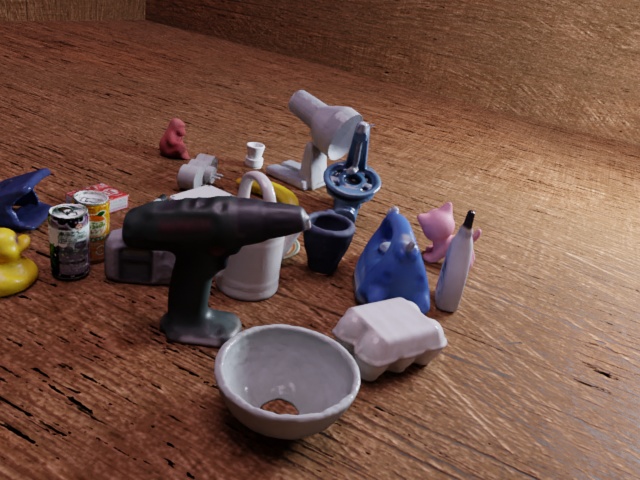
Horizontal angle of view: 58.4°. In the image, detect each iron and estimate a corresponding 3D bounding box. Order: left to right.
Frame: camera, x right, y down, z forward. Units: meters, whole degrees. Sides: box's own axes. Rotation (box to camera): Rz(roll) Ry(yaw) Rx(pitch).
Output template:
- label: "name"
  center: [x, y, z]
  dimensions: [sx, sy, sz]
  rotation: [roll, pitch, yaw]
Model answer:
- label: "iron"
  center: [0.123, 0.016, 0.971]
  dimensions: [0.118, 0.141, 0.258]
  rotation: [7, 26, -6]

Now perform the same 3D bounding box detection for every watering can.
- label: "watering can"
  center: [-0.098, -0.015, 0.888]
  dimensions: [0.100, 0.194, 0.173]
  rotation: [25, 29, 28]

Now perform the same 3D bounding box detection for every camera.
- label: "camera"
  center: [-0.257, -0.003, 0.910]
  dimensions: [0.143, 0.101, 0.136]
  rotation: [6, 26, -10]

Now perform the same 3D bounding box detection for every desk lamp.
- label: "desk lamp"
  center: [-0.014, -0.228, 1.332]
  dimensions: [0.202, 0.213, 0.118]
  rotation: [25, 29, 28]

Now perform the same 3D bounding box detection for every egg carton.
- label: "egg carton"
  center: [0.097, 0.136, 0.799]
  dimensions: [0.151, 0.069, 0.107]
  rotation: [-8, 31, -34]

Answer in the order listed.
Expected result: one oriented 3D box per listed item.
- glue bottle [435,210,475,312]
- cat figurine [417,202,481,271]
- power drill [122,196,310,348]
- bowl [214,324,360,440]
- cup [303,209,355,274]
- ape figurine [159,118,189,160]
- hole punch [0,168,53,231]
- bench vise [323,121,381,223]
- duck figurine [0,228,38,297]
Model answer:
- label: "glue bottle"
  center: [0.227, 0.029, 0.947]
  dimensions: [0.037, 0.173, 0.078]
  rotation: [11, 26, 0]
- label: "cat figurine"
  center: [0.246, -0.012, 1.102]
  dimensions: [0.127, 0.118, 0.067]
  rotation: [16, 26, 12]
- label: "power drill"
  center: [-0.140, 0.035, 0.754]
  dimensions: [0.229, 0.208, 0.075]
  rotation: [8, 26, -5]
- label: "bowl"
  center: [-0.041, 0.174, 0.663]
  dimensions: [0.167, 0.075, 0.167]
  rotation: [9, 26, -4]
- label: "cup"
  center: [0.009, 0.004, 1.005]
  dimensions: [0.091, 0.095, 0.117]
  rotation: [9, 26, -4]
- label: "ape figurine"
  center: [-0.348, -0.248, 1.384]
  dimensions: [0.076, 0.092, 0.078]
  rotation: [9, 26, -3]
- label: "hole punch"
  center: [-0.517, -0.075, 0.968]
  dimensions: [0.101, 0.091, 0.108]
  rotation: [8, 26, -6]
- label: "bench vise"
  center: [0.063, -0.158, 1.212]
  dimensions: [0.122, 0.220, 0.207]
  rotation: [4, 27, -13]
- label: "duck figurine"
  center: [-0.446, 0.026, 0.794]
  dimensions: [0.077, 0.086, 0.105]
  rotation: [23, 29, 25]
